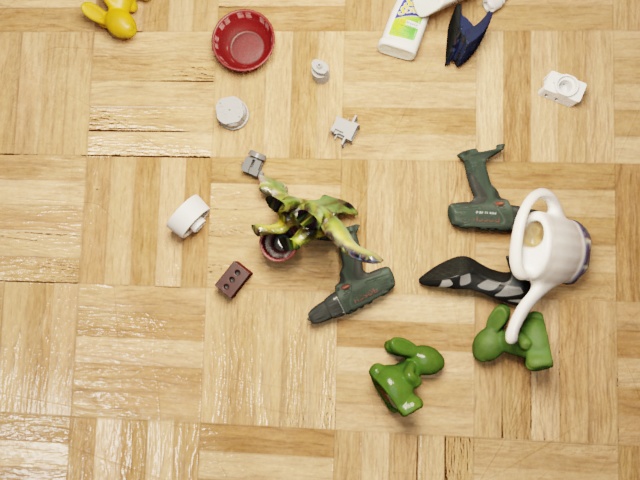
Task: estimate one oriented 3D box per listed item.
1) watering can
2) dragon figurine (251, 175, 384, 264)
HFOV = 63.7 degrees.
[{"bbox_3d":[0.502,0.061,1.160,0.224,0.348,0.104,9,-2,-30],"label":"watering can"},{"bbox_3d":[0.004,-0.059,1.179,0.413,0.120,0.246,25,31,24],"label":"dragon figurine"}]
